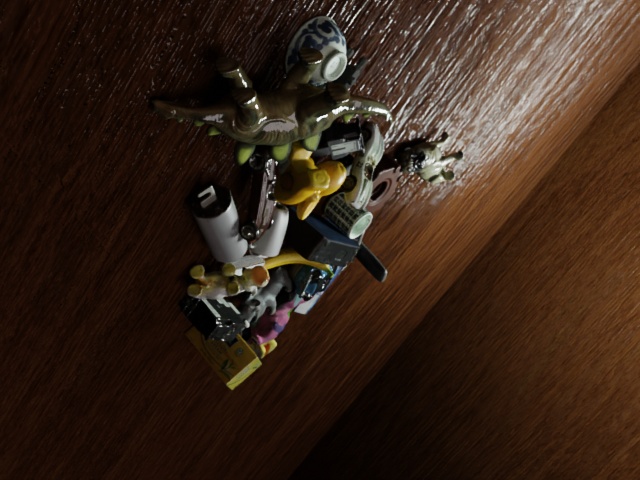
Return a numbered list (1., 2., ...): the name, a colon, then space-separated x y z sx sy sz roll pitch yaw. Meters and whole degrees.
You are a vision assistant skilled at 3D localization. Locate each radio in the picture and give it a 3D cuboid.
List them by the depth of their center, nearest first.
1. radio: -0.003 -0.004 1.292 0.073 0.131 0.229 -54 155 12

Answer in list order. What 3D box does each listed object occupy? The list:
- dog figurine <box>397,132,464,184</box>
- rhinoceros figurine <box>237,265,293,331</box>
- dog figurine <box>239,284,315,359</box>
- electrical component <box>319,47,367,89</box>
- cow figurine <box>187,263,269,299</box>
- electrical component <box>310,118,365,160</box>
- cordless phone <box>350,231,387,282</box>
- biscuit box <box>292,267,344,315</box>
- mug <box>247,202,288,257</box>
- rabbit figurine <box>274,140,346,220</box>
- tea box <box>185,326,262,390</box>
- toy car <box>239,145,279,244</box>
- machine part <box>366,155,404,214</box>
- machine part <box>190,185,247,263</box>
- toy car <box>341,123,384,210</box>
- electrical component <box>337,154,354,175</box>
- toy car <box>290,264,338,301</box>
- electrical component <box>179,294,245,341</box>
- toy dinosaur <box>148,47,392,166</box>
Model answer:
1. dog figurine: 0.279 -0.208 1.506 0.190 0.121 0.172 -17 141 -25
2. rhinoceros figurine: -0.147 0.144 1.333 0.190 0.073 0.112 -49 162 -12
3. dog figurine: -0.117 0.200 1.457 0.219 0.109 0.191 -39 154 -23
4. electrical component: 0.040 -0.303 0.981 0.094 0.063 0.021 -49 156 8
5. cow figurine: -0.189 0.092 1.135 0.167 0.068 0.098 -3 162 -2
6. electrical component: 0.032 -0.206 1.128 0.119 0.048 0.074 -11 154 9
7. cordless phone: 0.125 0.020 1.476 0.089 0.184 0.146 -23 147 -34
8. biscuit box: -0.015 0.116 1.529 0.059 0.063 0.202 23 109 -46
9. mug: -0.117 -0.028 1.140 0.109 0.081 0.107 -11 127 -59
10. rabbit figurine: -0.016 -0.116 1.107 0.173 0.122 0.162 -15 148 -47
11. tea box: -0.230 0.259 1.280 0.098 0.170 0.068 -41 156 -15
12. toy car: -0.106 -0.086 1.014 0.089 0.053 0.202 -49 151 -67
13. machine part: 0.141 -0.139 1.414 0.179 0.056 0.179 -36 154 -21
14. machine part: -0.188 -0.027 1.020 0.079 0.079 0.243 -38 154 -18
15. toy car: 0.102 -0.169 1.229 0.073 0.056 0.201 33 73 -60
16. electrical component: 0.060 -0.159 1.260 0.078 0.045 0.102 -50 156 10
17. toy car: -0.027 0.085 1.410 0.161 0.103 0.109 -30 150 -55
18. electrical component: -0.235 0.169 1.202 0.058 0.115 0.134 -49 154 9
19. toy dinosaur: -0.041 -0.212 0.883 0.471 0.105 0.198 -8 161 -27
